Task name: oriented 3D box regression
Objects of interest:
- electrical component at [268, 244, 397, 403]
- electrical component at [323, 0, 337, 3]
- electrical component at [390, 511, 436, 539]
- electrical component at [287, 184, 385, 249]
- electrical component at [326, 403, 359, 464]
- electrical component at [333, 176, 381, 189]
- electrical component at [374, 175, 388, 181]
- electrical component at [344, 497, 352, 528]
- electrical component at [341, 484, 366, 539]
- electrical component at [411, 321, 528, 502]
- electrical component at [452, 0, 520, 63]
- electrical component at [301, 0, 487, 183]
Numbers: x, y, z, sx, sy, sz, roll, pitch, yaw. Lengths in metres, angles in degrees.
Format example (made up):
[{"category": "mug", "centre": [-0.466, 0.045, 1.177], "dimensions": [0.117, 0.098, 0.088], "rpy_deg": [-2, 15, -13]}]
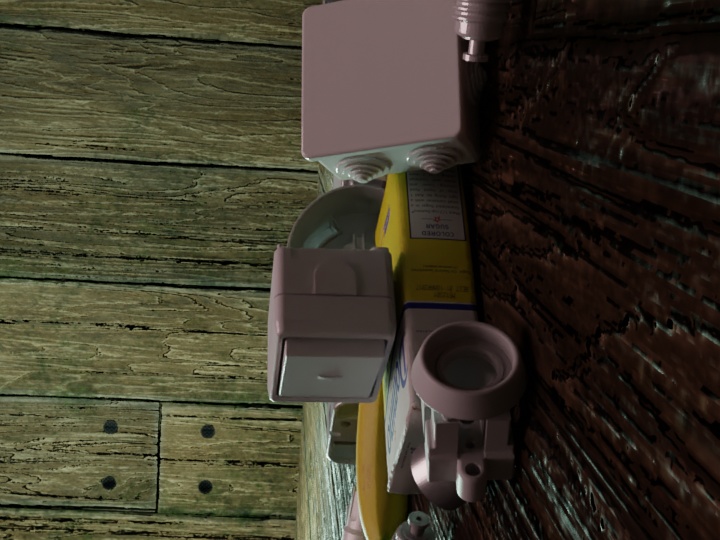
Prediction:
[{"category": "electrical component", "centre": [-0.018, 0.037, 0.581], "dimensions": [0.096, 0.062, 0.061], "rpy_deg": [102, 167, -56]}, {"category": "electrical component", "centre": [0.011, -0.262, 0.950], "dimensions": [0.063, 0.079, 0.121], "rpy_deg": [33, 122, 59]}, {"category": "electrical component", "centre": [0.028, 0.170, 0.611], "dimensions": [0.040, 0.040, 0.078], "rpy_deg": [-95, 10, -59]}, {"category": "electrical component", "centre": [0.000, 0.000, 0.735], "dimensions": [0.064, 0.099, 0.099], "rpy_deg": [89, -178, -66]}, {"category": "electrical component", "centre": [0.002, 0.110, 0.878], "dimensions": [0.095, 0.054, 0.059], "rpy_deg": [99, 172, -49]}, {"category": "electrical component", "centre": [0.009, -0.081, 0.907], "dimensions": [0.108, 0.056, 0.108], "rpy_deg": [101, 171, -59]}, {"category": "electrical component", "centre": [0.021, -0.097, 0.650], "dimensions": [0.051, 0.080, 0.080], "rpy_deg": [110, 164, -56]}, {"category": "electrical component", "centre": [0.005, 0.202, 0.902], "dimensions": [0.061, 0.035, 0.035], "rpy_deg": [-89, 5, -48]}, {"category": "electrical component", "centre": [0.008, 0.194, 0.843], "dimensions": [0.040, 0.040, 0.046], "rpy_deg": [148, 130, -84]}, {"category": "electrical component", "centre": [0.046, 0.055, 0.460], "dimensions": [0.066, 0.048, 0.055], "rpy_deg": [-92, 0, -47]}, {"category": "electrical component", "centre": [0.057, -0.133, 0.483], "dimensions": [0.040, 0.040, 0.078], "rpy_deg": [-99, 13, -68]}, {"category": "electrical component", "centre": [0.018, -0.099, 0.579], "dimensions": [0.048, 0.100, 0.099], "rpy_deg": [34, -127, -65]}]
